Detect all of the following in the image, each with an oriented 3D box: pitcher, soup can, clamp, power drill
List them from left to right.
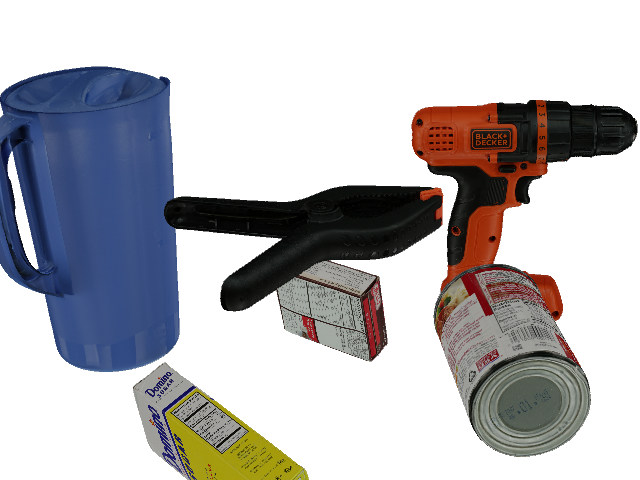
[{"bbox_3d":[-0.188,-0.013,0.884,0.149,0.243,0.145,-6,24,-7],"label":"pitcher"},{"bbox_3d":[-0.008,-0.012,0.801,0.209,0.036,0.165,-14,29,-25],"label":"clamp"},{"bbox_3d":[0.107,0.066,0.609,0.068,0.068,0.102,0,26,-6],"label":"soup can"},{"bbox_3d":[0.171,-0.026,0.907,0.184,0.188,0.057,1,17,10],"label":"power drill"}]

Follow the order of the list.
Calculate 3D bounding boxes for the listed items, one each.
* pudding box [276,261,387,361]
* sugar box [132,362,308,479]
[{"bbox_3d":[0.010,0.064,1.077,0.114,0.090,0.039,16,43,29],"label":"pudding box"},{"bbox_3d":[-0.084,0.187,0.914,0.176,0.093,0.048,28,52,32],"label":"sugar box"}]
